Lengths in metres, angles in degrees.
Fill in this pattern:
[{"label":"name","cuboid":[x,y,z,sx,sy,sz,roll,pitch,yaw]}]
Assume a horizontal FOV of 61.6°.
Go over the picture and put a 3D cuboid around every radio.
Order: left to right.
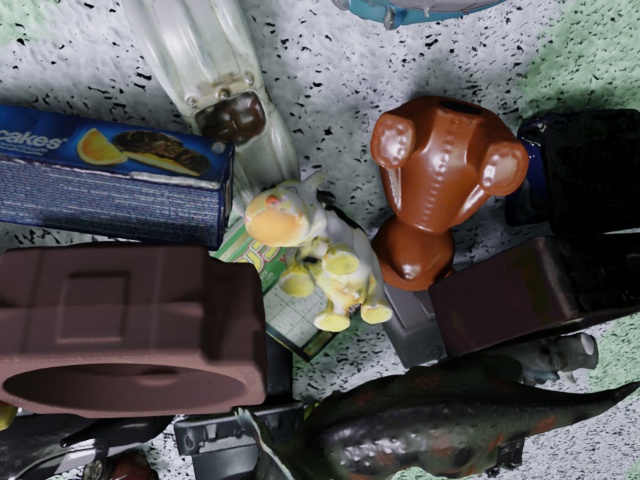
[{"label":"radio","cuboid":[0.226,0.048,0.499,0.229,0.073,0.131,-3,159,-36]}]

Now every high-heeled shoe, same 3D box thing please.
[{"label":"high-heeled shoe","cuboid":[-0.274,0.208,0.579,0.249,0.086,0.145,-20,173,26]}]

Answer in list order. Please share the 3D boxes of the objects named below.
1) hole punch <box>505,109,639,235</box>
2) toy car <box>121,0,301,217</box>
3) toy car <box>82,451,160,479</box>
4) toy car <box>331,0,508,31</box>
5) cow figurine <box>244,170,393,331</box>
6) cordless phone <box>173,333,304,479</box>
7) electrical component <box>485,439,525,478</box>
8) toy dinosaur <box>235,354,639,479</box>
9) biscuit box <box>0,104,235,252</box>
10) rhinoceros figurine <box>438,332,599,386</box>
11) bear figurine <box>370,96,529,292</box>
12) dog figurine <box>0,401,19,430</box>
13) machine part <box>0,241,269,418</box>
[{"label":"hole punch","cuboid":[0.243,-0.064,0.518,0.142,0.092,0.115,-7,94,-9]},{"label":"toy car","cuboid":[-0.072,-0.107,0.400,0.073,0.056,0.201,-22,128,0]},{"label":"toy car","cuboid":[-0.286,0.323,0.644,0.202,0.053,0.089,-41,136,9]},{"label":"toy car","cuboid":[0.089,-0.194,0.358,0.162,0.103,0.109,-5,126,-11]},{"label":"cow figurine","cuboid":[0.000,-0.003,0.433,0.068,0.098,0.167,-18,137,18]},{"label":"cordless phone","cuboid":[-0.089,0.167,0.589,0.147,0.089,0.184,-5,114,-14]},{"label":"electrical component","cuboid":[0.202,0.211,0.672,0.058,0.115,0.134,-21,128,-7]},{"label":"toy dinosaur","cuboid":[0.080,0.169,0.484,0.405,0.131,0.192,-25,160,16]},{"label":"biscuit box","cuboid":[-0.164,-0.046,0.378,0.203,0.059,0.062,8,132,-4]},{"label":"rhinoceros figurine","cuboid":[0.222,0.116,0.613,0.190,0.112,0.073,5,121,-11]},{"label":"bear figurine","cuboid":[0.090,-0.021,0.471,0.120,0.132,0.195,18,118,7]},{"label":"dog figurine","cuboid":[-0.293,0.053,0.379,0.108,0.192,0.219,1,104,-5]},{"label":"machine part","cuboid":[-0.142,0.077,0.417,0.201,0.087,0.201,-2,151,-4]}]
